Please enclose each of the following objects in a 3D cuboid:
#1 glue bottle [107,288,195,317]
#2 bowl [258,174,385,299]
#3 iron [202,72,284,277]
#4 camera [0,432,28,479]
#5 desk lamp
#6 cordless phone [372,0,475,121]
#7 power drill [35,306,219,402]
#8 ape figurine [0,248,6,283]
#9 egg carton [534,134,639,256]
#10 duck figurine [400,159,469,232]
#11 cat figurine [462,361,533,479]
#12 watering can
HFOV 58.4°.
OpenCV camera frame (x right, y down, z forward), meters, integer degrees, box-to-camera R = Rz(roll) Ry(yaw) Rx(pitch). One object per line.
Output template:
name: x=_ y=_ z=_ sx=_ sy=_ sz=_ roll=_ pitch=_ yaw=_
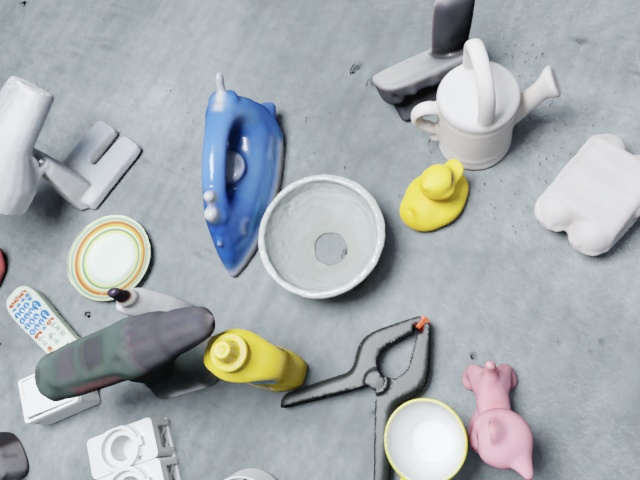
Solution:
glue bottle: x=-0.220 y=0.084 z=0.727 sx=0.078 sy=0.173 sz=0.037 roll=1 pitch=73 yaw=12
bowl: x=0.007 y=0.003 z=0.759 sx=0.167 sy=0.075 sz=0.167 roll=-3 pitch=72 yaw=11
iron: x=-0.126 y=-0.091 z=0.781 sx=0.118 sy=0.142 sz=0.258 roll=-1 pitch=72 yaw=12
camera: x=-0.491 y=0.289 z=0.756 sx=0.143 sy=0.101 sz=0.136 roll=-31 pitch=69 yaw=1
desk lamp: x=-0.397 y=-0.119 z=0.808 sx=0.117 sy=0.214 sz=0.203 roll=33 pitch=82 yaw=20
cordless phone: x=0.139 y=-0.253 z=0.755 sx=0.147 sy=0.185 sz=0.094 roll=-26 pitch=69 yaw=3
power drill: x=-0.201 y=0.140 z=0.686 sx=0.229 sy=0.209 sz=0.075 roll=-18 pitch=69 yaw=6
ape figurine: x=-0.521 y=0.036 z=0.849 sx=0.077 sy=0.092 sz=0.076 roll=-15 pitch=70 yaw=7
egg carton: x=0.346 y=-0.057 z=0.711 sx=0.107 sy=0.069 sz=0.150 roll=38 pitch=83 yaw=20
duck figurine: x=0.148 y=-0.063 z=0.745 sx=0.104 sy=0.086 sz=0.077 roll=-41 pitch=69 yaw=-3
cat figurine: x=0.197 y=0.196 z=0.634 sx=0.067 sy=0.118 sz=0.128 roll=-7 pitch=71 yaw=10
watering can: x=0.203 y=-0.175 z=0.712 sx=0.173 sy=0.194 sz=0.101 roll=-29 pitch=69 yaw=2
